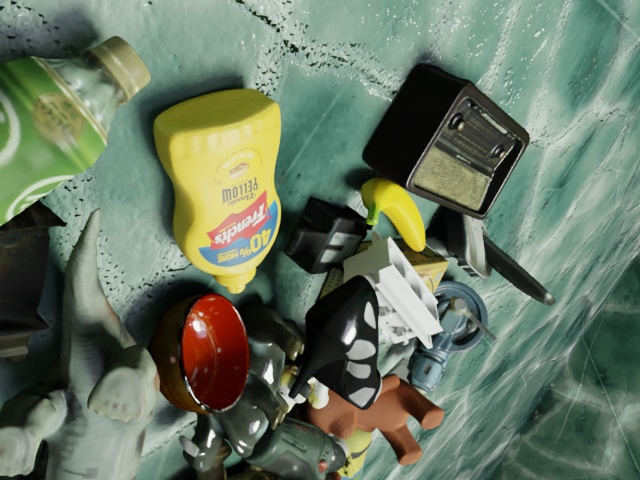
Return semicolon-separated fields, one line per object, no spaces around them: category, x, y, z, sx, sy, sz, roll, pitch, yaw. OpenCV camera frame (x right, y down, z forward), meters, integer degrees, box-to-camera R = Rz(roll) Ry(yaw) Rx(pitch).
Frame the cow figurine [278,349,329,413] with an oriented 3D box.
cow figurine;-0.004;0.166;0.712;0.167;0.068;0.098;-25;138;-33

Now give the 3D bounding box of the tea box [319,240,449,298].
tea box;0.087;0.057;0.719;0.169;0.068;0.098;-2;122;-48

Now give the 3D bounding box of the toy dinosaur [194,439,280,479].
toy dinosaur;-0.143;0.361;0.698;0.471;0.105;0.198;18;107;-54

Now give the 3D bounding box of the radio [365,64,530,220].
radio;0.164;-0.110;0.650;0.229;0.073;0.131;10;113;-53

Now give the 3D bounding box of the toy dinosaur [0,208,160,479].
toy dinosaur;-0.195;0.165;0.445;0.131;0.192;0.404;16;95;-17

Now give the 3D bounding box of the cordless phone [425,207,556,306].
cordless phone;0.255;0.030;0.786;0.088;0.184;0.146;-50;146;6

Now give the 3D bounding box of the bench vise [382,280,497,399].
bench vise;0.193;0.151;0.863;0.223;0.129;0.240;-51;164;-14

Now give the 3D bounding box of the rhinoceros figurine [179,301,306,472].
rhinoceros figurine;-0.087;0.162;0.584;0.073;0.112;0.190;33;80;-84

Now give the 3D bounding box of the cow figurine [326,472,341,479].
cow figurine;0.002;0.436;0.854;0.195;0.085;0.127;-27;-174;29

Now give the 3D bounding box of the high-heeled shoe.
high-heeled shoe;0.045;0.111;0.603;0.145;0.086;0.248;-58;155;5

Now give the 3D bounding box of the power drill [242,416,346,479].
power drill;-0.004;0.318;0.654;0.086;0.207;0.231;-27;135;15

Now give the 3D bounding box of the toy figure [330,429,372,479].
toy figure;0.044;0.378;0.953;0.089;0.082;0.179;-39;140;-40

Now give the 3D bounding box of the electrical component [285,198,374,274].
electrical component;-0.001;-0.002;0.583;0.119;0.048;0.074;2;119;-49

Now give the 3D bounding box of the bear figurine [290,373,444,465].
bear figurine;0.063;0.261;0.800;0.196;0.132;0.120;6;117;-37

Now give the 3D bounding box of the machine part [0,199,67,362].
machine part;-0.225;0.033;0.370;0.084;0.039;0.138;9;115;-46
